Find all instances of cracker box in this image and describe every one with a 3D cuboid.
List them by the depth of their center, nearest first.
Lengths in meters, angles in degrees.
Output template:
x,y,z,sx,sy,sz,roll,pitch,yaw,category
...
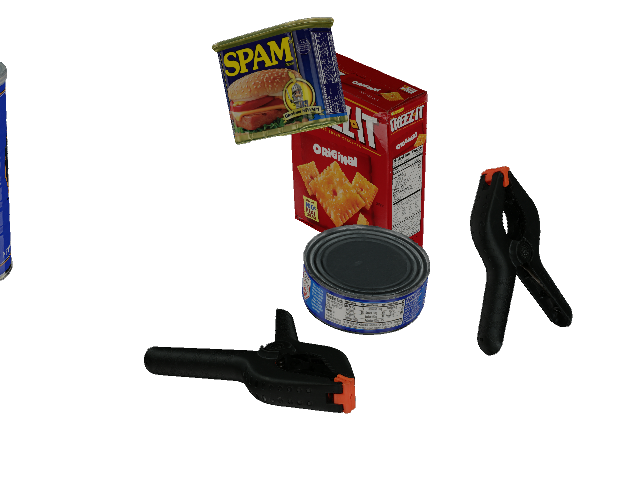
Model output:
x,y,z,sx,sy,sz,roll,pitch,yaw,category
0.040,-0.094,1.244,0.072,0.214,0.164,-30,44,-33,cracker box

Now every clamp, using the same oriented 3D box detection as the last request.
x,y,z,sx,sy,sz,roll,pitch,yaw,category
-0.035,0.107,0.963,0.210,0.036,0.164,11,22,43,clamp
0.172,0.021,0.990,0.120,0.171,0.039,-26,8,-42,clamp

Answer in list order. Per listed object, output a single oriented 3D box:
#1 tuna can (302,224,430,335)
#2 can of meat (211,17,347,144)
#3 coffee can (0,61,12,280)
x,y,z,sx,sy,sz,roll,pitch,yaw,category
0.030,0.026,0.724,0.086,0.034,0.086,3,33,-2,tuna can
-0.032,-0.128,0.865,0.102,0.084,0.057,-8,5,34,can of meat
-0.257,-0.046,0.703,0.103,0.140,0.103,4,22,-2,coffee can
